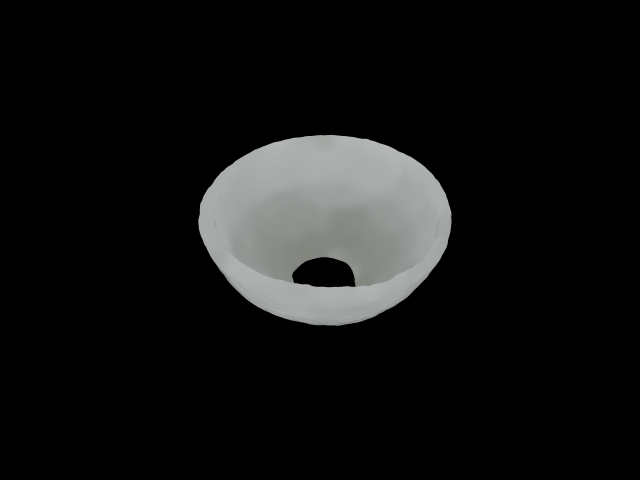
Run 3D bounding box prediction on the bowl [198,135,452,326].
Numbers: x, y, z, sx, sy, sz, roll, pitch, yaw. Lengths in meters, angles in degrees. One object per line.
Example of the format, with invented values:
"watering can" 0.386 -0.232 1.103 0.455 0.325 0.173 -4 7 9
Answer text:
"bowl" 0.004 0.001 0.400 0.167 0.075 0.167 0 43 0
